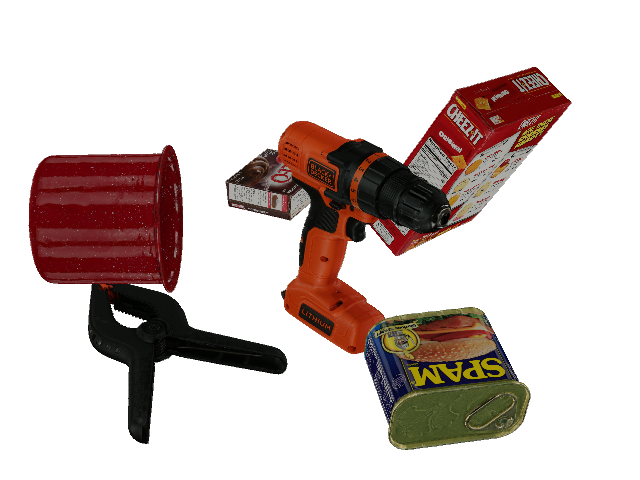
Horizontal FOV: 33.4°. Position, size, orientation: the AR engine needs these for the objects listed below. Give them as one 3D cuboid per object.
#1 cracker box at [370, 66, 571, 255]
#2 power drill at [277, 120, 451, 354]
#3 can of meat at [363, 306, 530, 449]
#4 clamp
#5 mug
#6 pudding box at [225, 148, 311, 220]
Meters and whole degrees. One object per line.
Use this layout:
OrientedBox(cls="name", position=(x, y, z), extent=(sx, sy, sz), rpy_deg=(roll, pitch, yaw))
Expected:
OrientedBox(cls="cracker box", position=(0.165, -0.092, 1.225), extent=(0.163, 0.072, 0.214), rpy_deg=(-23, -24, -44))
OrientedBox(cls="power drill", position=(0.032, 0.003, 0.942), extent=(0.057, 0.188, 0.185), rpy_deg=(-20, 38, -38))
OrientedBox(cls="can of meat", position=(0.088, 0.097, 0.775), extent=(0.102, 0.057, 0.084), rpy_deg=(-5, 39, -12))
OrientedBox(cls="clamp", position=(-0.143, 0.094, 0.999), extent=(0.164, 0.036, 0.210), rpy_deg=(-18, 40, -30))
OrientedBox(cls="mug", position=(-0.134, -0.013, 0.686), extent=(0.081, 0.093, 0.117), rpy_deg=(0, -2, 2))
OrientedBox(cls="pudding box", position=(-0.050, -0.070, 1.309), extent=(0.090, 0.039, 0.113), rpy_deg=(12, 33, 23))
